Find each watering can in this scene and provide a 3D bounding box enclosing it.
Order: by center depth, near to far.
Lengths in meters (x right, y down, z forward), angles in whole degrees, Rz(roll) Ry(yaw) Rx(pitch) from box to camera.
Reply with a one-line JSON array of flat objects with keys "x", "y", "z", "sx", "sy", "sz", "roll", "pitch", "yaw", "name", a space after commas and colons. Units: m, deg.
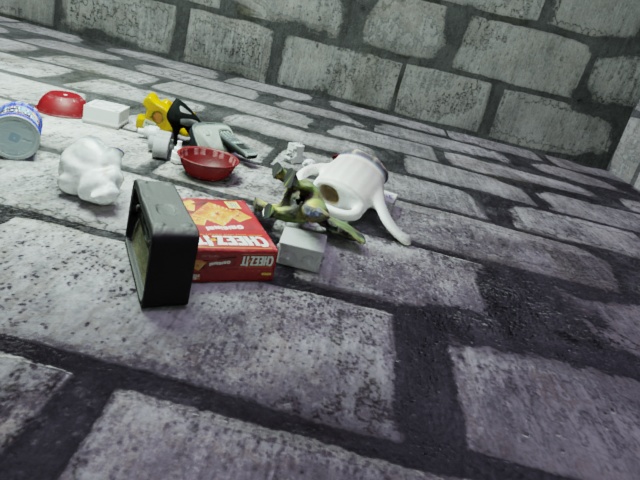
[{"x": 0.108, "y": -0.119, "z": 1.324, "sx": 0.349, "sy": 0.101, "sz": 0.229, "roll": 27, "pitch": 51, "yaw": 16, "name": "watering can"}]

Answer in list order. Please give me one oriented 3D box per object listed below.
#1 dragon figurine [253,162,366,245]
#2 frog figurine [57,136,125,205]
[{"x": 0.003, "y": -0.055, "z": 1.098, "sx": 0.241, "sy": 0.122, "sz": 0.415, "roll": 23, "pitch": 7, "yaw": -30, "name": "dragon figurine"}, {"x": -0.467, "y": -0.133, "z": 1.046, "sx": 0.137, "sy": 0.120, "sz": 0.163, "roll": -22, "pitch": 38, "yaw": -2, "name": "frog figurine"}]
